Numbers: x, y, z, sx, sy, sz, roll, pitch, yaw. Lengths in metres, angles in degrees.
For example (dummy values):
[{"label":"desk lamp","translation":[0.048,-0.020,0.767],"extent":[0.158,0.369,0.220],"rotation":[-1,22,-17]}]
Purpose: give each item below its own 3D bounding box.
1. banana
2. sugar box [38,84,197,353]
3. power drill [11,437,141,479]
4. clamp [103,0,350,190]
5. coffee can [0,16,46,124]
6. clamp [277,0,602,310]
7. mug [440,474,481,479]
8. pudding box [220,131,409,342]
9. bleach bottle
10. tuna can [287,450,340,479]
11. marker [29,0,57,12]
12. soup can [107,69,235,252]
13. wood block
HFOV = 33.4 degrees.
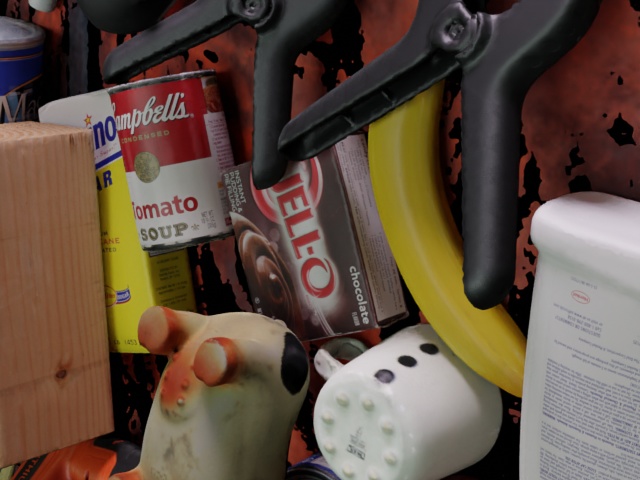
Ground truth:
[{"label":"banana","translation":[0.064,-0.009,0.562],"extent":[0.070,0.037,0.198],"rotation":[-11,93,42]},{"label":"sugar box","translation":[-0.137,-0.013,0.727],"extent":[0.094,0.048,0.176],"rotation":[-5,99,42]},{"label":"power drill","translation":[-0.150,0.189,0.717],"extent":[0.188,0.184,0.057],"rotation":[-6,129,46]},{"label":"clamp","translation":[-0.028,-0.116,0.584],"extent":[0.120,0.039,0.172],"rotation":[42,104,0]},{"label":"coffee can","translation":[-0.253,-0.085,0.768],"extent":[0.103,0.102,0.140],"rotation":[22,115,34]},{"label":"clamp","translation":[0.065,-0.093,0.509],"extent":[0.165,0.036,0.210],"rotation":[31,101,41]},{"label":"mug","translation":[0.064,0.190,0.583],"extent":[0.093,0.081,0.117],"rotation":[14,110,37]},{"label":"pudding box","translation":[-0.004,0.001,0.621],"extent":[0.090,0.039,0.113],"rotation":[-15,91,42]},{"label":"bleach bottle","translation":[0.136,0.110,0.517],"extent":[0.103,0.067,0.251],"rotation":[22,117,36]},{"label":"tuna can","translation":[0.008,0.174,0.658],"extent":[0.086,0.033,0.086],"rotation":[12,108,38]},{"label":"marker","translation":[-0.174,-0.212,0.725],"extent":[0.020,0.020,0.121],"rotation":[42,124,25]},{"label":"soup can","translation":[-0.088,-0.049,0.661],"extent":[0.069,0.068,0.102],"rotation":[-5,99,41]},{"label":"wood block","translation":[-0.202,0.031,0.704],"extent":[0.090,0.090,0.206],"rotation":[12,109,46]}]
